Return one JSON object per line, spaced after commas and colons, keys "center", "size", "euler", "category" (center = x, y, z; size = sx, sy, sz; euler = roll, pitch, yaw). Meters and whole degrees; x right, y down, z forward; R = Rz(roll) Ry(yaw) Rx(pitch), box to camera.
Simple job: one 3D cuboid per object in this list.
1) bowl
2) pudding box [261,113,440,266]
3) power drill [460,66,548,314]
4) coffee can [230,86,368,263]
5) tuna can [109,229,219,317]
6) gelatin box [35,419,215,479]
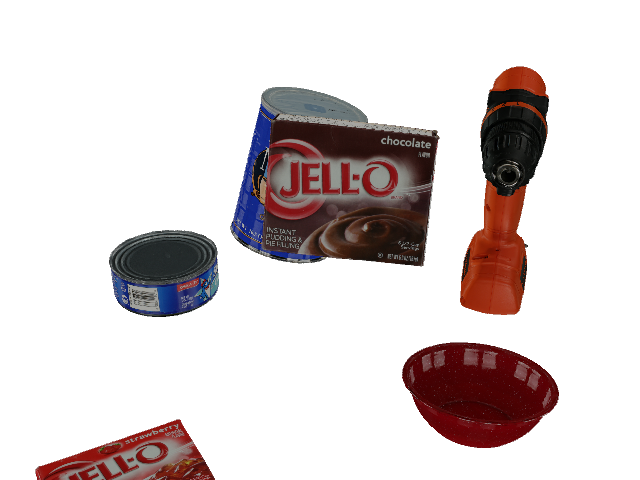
{"center": [0.163, 0.168, 1.113], "size": [0.162, 0.055, 0.162], "euler": [3, 24, -2], "category": "bowl"}
{"center": [0.019, -0.035, 0.720], "size": [0.113, 0.090, 0.039], "euler": [5, 17, 2], "category": "pudding box"}
{"center": [0.155, -0.034, 0.896], "size": [0.057, 0.188, 0.184], "euler": [10, 31, 10], "category": "power drill"}
{"center": [-0.022, -0.064, 1.023], "size": [0.102, 0.140, 0.103], "euler": [13, 24, -6], "category": "coffee can"}
{"center": [-0.124, 0.026, 0.854], "size": [0.086, 0.034, 0.086], "euler": [-2, 28, 1], "category": "tuna can"}
{"center": [-0.106, 0.141, 0.594], "size": [0.089, 0.030, 0.073], "euler": [-16, 28, -20], "category": "gelatin box"}
